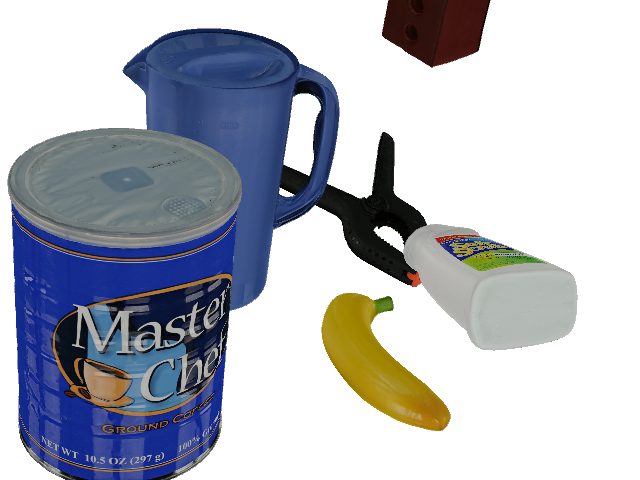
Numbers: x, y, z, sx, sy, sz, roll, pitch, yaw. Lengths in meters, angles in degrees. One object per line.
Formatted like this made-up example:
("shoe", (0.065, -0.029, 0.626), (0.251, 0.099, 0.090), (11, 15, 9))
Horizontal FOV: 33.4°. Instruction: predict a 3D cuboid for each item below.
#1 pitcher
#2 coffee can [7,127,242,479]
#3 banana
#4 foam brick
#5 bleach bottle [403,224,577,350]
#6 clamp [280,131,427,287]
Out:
("pitcher", (-0.084, -0.058, 0.966), (0.149, 0.243, 0.144), (31, 39, 34))
("coffee can", (-0.093, 0.031, 0.509), (0.102, 0.140, 0.103), (5, 30, -3))
("banana", (0.039, 0.080, 0.786), (0.069, 0.037, 0.198), (-6, 24, -6))
("foam brick", (0.083, -0.168, 0.735), (0.051, 0.078, 0.053), (-27, 51, -35))
("bleach bottle", (0.133, 0.029, 0.988), (0.102, 0.068, 0.251), (-5, 14, -16))
("clamp", (0.045, -0.033, 1.175), (0.164, 0.210, 0.036), (-12, -37, -21))
